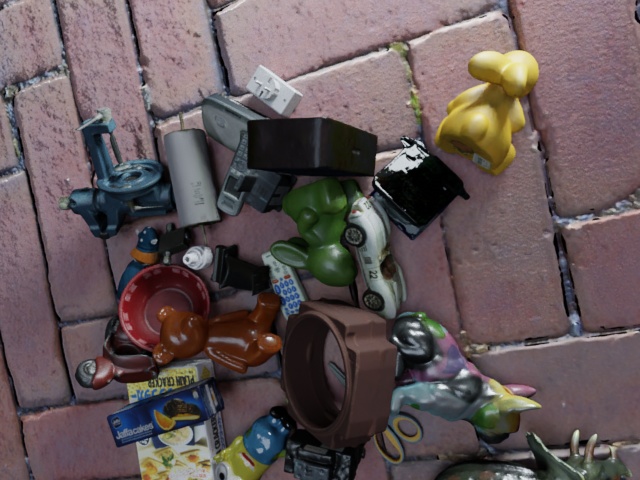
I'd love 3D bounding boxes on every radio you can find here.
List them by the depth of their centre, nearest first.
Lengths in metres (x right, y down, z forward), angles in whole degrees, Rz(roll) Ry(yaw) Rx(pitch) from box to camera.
[{"bbox_3d":[-0.007,-0.134,0.811,0.131,0.229,0.073,4,94,23],"label":"radio"}]

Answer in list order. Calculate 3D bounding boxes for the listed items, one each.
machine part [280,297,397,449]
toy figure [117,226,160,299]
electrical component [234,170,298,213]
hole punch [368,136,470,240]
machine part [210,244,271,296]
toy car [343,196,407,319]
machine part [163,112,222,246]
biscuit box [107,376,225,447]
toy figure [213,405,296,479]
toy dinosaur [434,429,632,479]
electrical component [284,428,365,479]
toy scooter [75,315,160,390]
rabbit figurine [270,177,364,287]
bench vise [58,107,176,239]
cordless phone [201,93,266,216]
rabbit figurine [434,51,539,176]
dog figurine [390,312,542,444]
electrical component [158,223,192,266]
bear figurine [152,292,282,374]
[{"bbox_3d":[0.020,0.203,0.844,0.201,0.087,0.201,16,103,54],"label":"machine part"},{"bbox_3d":[-0.341,0.046,1.024,0.064,0.058,0.154,24,97,1],"label":"toy figure"},{"bbox_3d":[-0.092,-0.087,0.899,0.048,0.119,0.074,32,100,14],"label":"electrical component"},{"bbox_3d":[0.147,-0.075,0.845,0.116,0.092,0.142,-42,76,-15],"label":"hole punch"},{"bbox_3d":[-0.145,0.055,0.953,0.139,0.039,0.084,18,95,39],"label":"machine part"},{"bbox_3d":[0.090,0.029,0.841,0.056,0.073,0.201,-3,116,32],"label":"toy car"},{"bbox_3d":[-0.228,-0.108,0.964,0.079,0.079,0.243,-11,89,19],"label":"machine part"},{"bbox_3d":[-0.272,0.302,0.943,0.203,0.059,0.062,-22,86,17],"label":"biscuit box"},{"bbox_3d":[-0.110,0.376,0.954,0.180,0.089,0.082,-51,50,5],"label":"toy figure"},{"bbox_3d":[0.257,0.398,0.817,0.405,0.131,0.192,-17,76,23],"label":"toy dinosaur"},{"bbox_3d":[0.007,0.352,0.884,0.115,0.134,0.058,5,94,21],"label":"electrical component"},{"bbox_3d":[-0.344,0.207,0.984,0.135,0.184,0.075,6,120,6],"label":"toy scooter"},{"bbox_3d":[-0.002,-0.003,0.871,0.159,0.121,0.170,-14,86,21],"label":"rabbit figurine"},{"bbox_3d":[-0.380,-0.122,0.972,0.224,0.129,0.240,3,126,11],"label":"bench vise"},{"bbox_3d":[-0.158,-0.146,0.938,0.147,0.089,0.184,29,106,14],"label":"cordless phone"},{"bbox_3d":[0.249,-0.205,0.774,0.122,0.162,0.173,36,86,26],"label":"rabbit figurine"},{"bbox_3d":[0.219,0.208,0.821,0.219,0.108,0.191,2,91,14],"label":"dog figurine"},{"bbox_3d":[-0.267,0.003,0.992,0.063,0.021,0.094,-19,52,19],"label":"electrical component"},{"bbox_3d":[-0.175,0.152,0.909,0.196,0.120,0.132,14,138,-18],"label":"bear figurine"}]
